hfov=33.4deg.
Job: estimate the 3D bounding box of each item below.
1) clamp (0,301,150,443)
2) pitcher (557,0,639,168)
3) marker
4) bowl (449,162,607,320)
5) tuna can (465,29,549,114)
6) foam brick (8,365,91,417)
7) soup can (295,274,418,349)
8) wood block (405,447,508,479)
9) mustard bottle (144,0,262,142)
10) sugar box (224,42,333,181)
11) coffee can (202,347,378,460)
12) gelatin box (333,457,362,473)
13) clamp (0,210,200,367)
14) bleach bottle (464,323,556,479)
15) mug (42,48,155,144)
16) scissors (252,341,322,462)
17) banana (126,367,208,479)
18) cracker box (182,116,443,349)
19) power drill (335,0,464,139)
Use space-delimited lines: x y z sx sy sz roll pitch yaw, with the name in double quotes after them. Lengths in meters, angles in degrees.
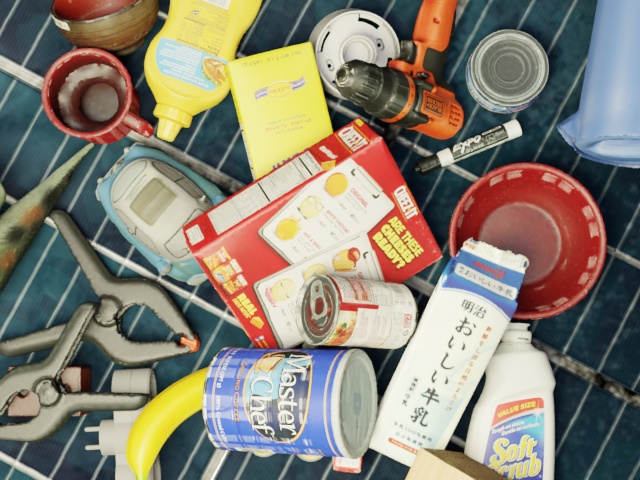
-0.259 0.157 1.069 0.171 0.039 0.120 -39 79 1 "clamp"
0.349 -0.198 1.092 0.149 0.145 0.243 13 82 -33 "pitcher"
0.157 -0.098 1.141 0.121 0.020 0.020 -23 86 0 "marker"
0.212 0.002 1.113 0.162 0.055 0.162 0 86 1 "bowl"
0.200 -0.180 1.138 0.086 0.034 0.086 0 86 1 "tuna can"
-0.282 0.157 1.116 0.078 0.051 0.053 -1 85 1 "foam brick"
0.036 0.071 1.038 0.102 0.069 0.068 7 85 -36 "soup can"
0.108 0.313 1.022 0.090 0.090 0.206 26 92 37 "wood block"
-0.133 -0.197 1.134 0.096 0.058 0.191 20 86 -10 "mustard bottle"
-0.034 -0.109 1.114 0.093 0.048 0.176 -16 94 -7 "sugar box"
-0.028 0.155 1.025 0.140 0.102 0.103 -1 85 23 "coffee can"
0.031 0.190 1.095 0.030 0.073 0.089 5 86 0 "gelatin box"
-0.230 0.083 1.127 0.210 0.036 0.164 27 86 5 "clamp"
0.189 0.211 1.097 0.102 0.068 0.251 3 84 1 "bleach bottle"
-0.225 -0.141 1.121 0.117 0.081 0.093 28 87 3 "mug"
-0.004 0.150 1.095 0.096 0.016 0.202 30 108 -9 "scissors"
-0.129 0.173 1.088 0.197 0.037 0.069 -39 101 -27 "banana"
-0.007 0.001 1.074 0.213 0.072 0.164 -32 124 -2 "cracker box"
0.090 -0.208 1.083 0.057 0.184 0.187 6 84 41 "power drill"
